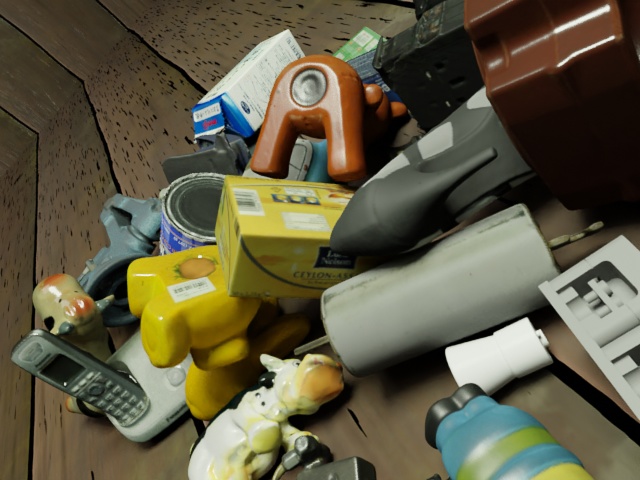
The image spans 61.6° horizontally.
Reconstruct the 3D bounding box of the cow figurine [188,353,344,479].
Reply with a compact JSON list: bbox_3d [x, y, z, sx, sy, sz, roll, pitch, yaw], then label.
[{"bbox_3d":[-0.050,0.160,0.480,0.167,0.068,0.098,-50,30,-2],"label":"cow figurine"}]

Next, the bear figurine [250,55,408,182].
[{"bbox_3d":[0.020,-0.117,0.578,0.120,0.195,0.132,5,88,20],"label":"bear figurine"}]

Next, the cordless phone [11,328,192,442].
[{"bbox_3d":[-0.214,0.124,0.580,0.146,0.184,0.089,-41,32,12],"label":"cordless phone"}]

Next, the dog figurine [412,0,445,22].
[{"bbox_3d":[0.204,-0.320,0.606,0.191,0.108,0.219,-53,34,-3],"label":"dog figurine"}]

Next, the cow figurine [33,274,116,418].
[{"bbox_3d":[-0.290,0.131,0.656,0.127,0.194,0.085,1,26,39],"label":"cow figurine"}]

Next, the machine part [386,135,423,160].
[{"bbox_3d":[0.065,-0.051,0.569,0.139,0.039,0.084,-36,47,14],"label":"machine part"}]

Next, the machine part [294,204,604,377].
[{"bbox_3d":[0.090,0.041,0.409,0.243,0.079,0.079,-26,42,15],"label":"machine part"}]

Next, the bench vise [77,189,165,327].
[{"bbox_3d":[-0.234,0.046,0.734,0.223,0.128,0.241,-45,56,-9],"label":"bench vise"}]

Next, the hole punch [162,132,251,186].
[{"bbox_3d":[-0.130,-0.084,0.729,0.116,0.142,0.092,-2,28,24],"label":"hole punch"}]

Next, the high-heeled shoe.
[{"bbox_3d":[0.108,-0.059,0.456,0.145,0.086,0.249,-33,1,36],"label":"high-heeled shoe"}]

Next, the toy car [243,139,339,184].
[{"bbox_3d":[-0.038,-0.063,0.631,0.109,0.102,0.161,-2,59,44],"label":"toy car"}]

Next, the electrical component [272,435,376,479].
[{"bbox_3d":[0.002,0.200,0.404,0.078,0.045,0.102,-26,43,31],"label":"electrical component"}]

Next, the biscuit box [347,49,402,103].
[{"bbox_3d":[0.075,-0.195,0.664,0.203,0.059,0.063,-9,50,42],"label":"biscuit box"}]

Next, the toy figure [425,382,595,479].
[{"bbox_3d":[0.119,0.152,0.288,0.082,0.089,0.180,-52,38,9],"label":"toy figure"}]

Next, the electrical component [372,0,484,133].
[{"bbox_3d":[0.137,-0.174,0.535,0.134,0.114,0.058,-16,49,39],"label":"electrical component"}]

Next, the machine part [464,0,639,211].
[{"bbox_3d":[0.184,-0.139,0.383,0.087,0.201,0.201,-19,47,41],"label":"machine part"}]

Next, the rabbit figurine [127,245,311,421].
[{"bbox_3d":[-0.099,0.094,0.529,0.162,0.173,0.122,-19,29,-34],"label":"rabbit figurine"}]

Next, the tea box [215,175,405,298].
[{"bbox_3d":[-0.001,-0.001,0.479,0.098,0.169,0.068,-113,33,-52],"label":"tea box"}]
